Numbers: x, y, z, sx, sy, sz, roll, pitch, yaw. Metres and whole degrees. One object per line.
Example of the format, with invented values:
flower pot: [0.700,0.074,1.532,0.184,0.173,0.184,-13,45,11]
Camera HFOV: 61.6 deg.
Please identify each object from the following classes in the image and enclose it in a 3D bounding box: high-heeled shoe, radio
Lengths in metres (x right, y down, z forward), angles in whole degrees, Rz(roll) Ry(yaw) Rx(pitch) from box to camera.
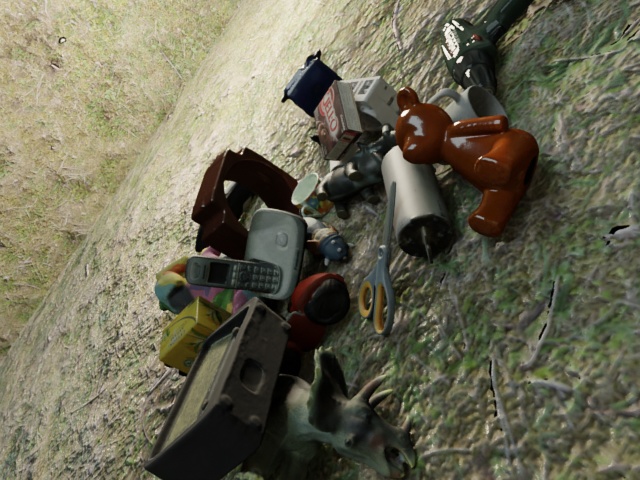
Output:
high-heeled shoe: [-0.219,-0.085,1.290,0.249,0.086,0.145,-41,28,15]
radio: [-0.114,0.180,0.664,0.131,0.073,0.230,-42,17,26]

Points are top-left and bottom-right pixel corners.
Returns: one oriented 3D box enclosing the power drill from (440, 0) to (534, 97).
power drill: [0.283,-0.323,0.822,0.207,0.086,0.232,-50,27,24]

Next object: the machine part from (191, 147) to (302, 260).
machine part: [-0.127,-0.056,1.002,0.087,0.201,0.201,-31,38,39]

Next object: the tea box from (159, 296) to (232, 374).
tea box: [-0.153,0.172,0.845,0.098,0.169,0.068,-45,31,20]

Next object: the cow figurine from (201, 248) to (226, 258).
cow figurine: [-0.202,0.044,1.150,0.167,0.068,0.098,-24,48,43]

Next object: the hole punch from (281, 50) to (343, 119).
hole punch: [-0.004,-0.330,1.196,0.142,0.115,0.092,-50,38,10]

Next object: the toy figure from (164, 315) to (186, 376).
toy figure: [-0.243,0.175,1.062,0.089,0.082,0.180,-16,37,22]

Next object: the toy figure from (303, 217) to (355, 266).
toy figure: [-0.002,-0.001,0.914,0.064,0.057,0.155,-60,31,-2]

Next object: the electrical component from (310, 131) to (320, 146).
electrical component: [0.039,-0.245,1.110,0.119,0.047,0.075,-58,31,-2]

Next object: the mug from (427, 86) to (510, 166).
mug: [0.190,-0.158,0.758,0.107,0.109,0.081,-41,31,46]

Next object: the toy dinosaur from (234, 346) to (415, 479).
toy dinosaur: [-0.062,0.242,0.712,0.405,0.131,0.192,-18,34,52]

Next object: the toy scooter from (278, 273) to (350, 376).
toy scooter: [-0.033,0.119,0.827,0.184,0.075,0.135,-56,24,2]

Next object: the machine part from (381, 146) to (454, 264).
machine part: [0.135,-0.059,0.761,0.079,0.079,0.243,-38,35,27]

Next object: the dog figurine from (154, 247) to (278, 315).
dog figurine: [-0.185,0.116,0.967,0.191,0.108,0.219,-26,44,-14]

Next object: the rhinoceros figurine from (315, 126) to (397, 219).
rhinoceros figurine: [0.076,-0.116,0.914,0.190,0.073,0.112,-33,27,36]

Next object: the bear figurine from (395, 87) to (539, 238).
bear figurine: [0.162,-0.108,0.671,0.196,0.120,0.132,25,52,26]

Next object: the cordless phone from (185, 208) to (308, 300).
cordless phone: [-0.120,0.017,0.872,0.089,0.184,0.146,-146,64,-68]
